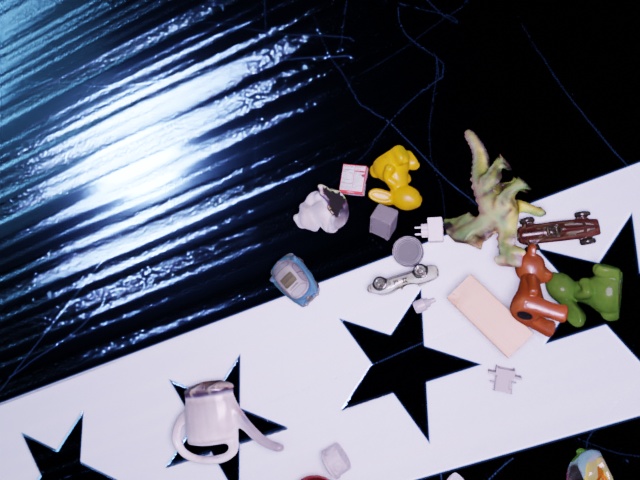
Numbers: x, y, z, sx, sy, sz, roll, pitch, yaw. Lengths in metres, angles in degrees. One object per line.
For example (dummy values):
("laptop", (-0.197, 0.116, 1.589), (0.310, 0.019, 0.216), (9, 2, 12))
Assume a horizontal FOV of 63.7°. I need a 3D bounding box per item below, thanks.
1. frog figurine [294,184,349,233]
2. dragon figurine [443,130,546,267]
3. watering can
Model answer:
("frog figurine", (0.005, -0.076, 1.509), (0.138, 0.124, 0.156), (52, 133, 8))
("dragon figurine", (0.430, -0.095, 1.377), (0.241, 0.121, 0.419), (-41, 51, 15))
("watering can", (-0.270, 0.512, 1.462), (0.346, 0.103, 0.227), (-11, 77, 16))
